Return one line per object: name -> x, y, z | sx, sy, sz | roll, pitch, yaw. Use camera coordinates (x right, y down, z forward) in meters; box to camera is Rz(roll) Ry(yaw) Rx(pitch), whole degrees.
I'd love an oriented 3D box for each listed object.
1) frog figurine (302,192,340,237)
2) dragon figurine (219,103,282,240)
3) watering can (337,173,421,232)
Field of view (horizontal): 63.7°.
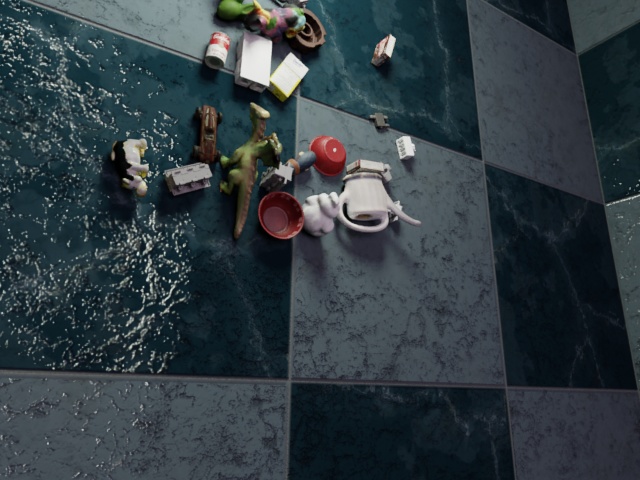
frog figurine -> 0.005, -0.086, 1.709 | 0.124, 0.157, 0.138 | -20, 87, -35
dragon figurine -> -0.200, -0.223, 1.576 | 0.122, 0.240, 0.416 | 8, 68, -37
watering can -> 0.207, -0.137, 1.886 | 0.348, 0.102, 0.227 | -1, 75, -25
